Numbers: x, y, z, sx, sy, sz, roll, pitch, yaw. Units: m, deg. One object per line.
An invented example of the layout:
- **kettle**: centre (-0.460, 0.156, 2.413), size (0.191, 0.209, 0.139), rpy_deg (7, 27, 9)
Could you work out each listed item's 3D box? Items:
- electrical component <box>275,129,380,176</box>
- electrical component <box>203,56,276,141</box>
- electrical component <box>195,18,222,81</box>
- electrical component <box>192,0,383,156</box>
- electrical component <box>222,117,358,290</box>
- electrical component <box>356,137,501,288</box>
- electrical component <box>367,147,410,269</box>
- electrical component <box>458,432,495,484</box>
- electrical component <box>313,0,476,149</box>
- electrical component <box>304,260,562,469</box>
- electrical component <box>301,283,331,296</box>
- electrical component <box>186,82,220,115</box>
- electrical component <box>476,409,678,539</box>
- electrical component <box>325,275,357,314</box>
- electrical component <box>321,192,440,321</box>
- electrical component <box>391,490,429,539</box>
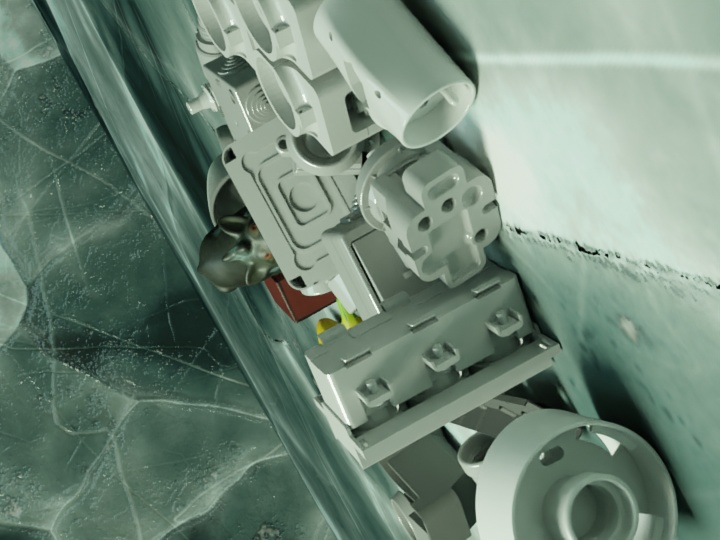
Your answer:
- **electrical component**: centre (-0.021, -0.080, 0.669), size (0.055, 0.066, 0.048), rpy_deg (90, 180, -88)
- **electrical component**: centre (-0.077, -0.125, 0.842), size (0.100, 0.048, 0.099), rpy_deg (42, 158, 57)
- **electrical component**: centre (-0.115, -0.187, 0.879), size (0.040, 0.040, 0.078), rpy_deg (53, 166, 34)
- **electrical component**: centre (-0.051, -0.160, 0.627), size (0.186, 0.060, 0.105), rpy_deg (51, 164, 40)
- **electrical component**: centre (-0.033, -0.051, 0.739), size (0.113, 0.078, 0.057), rpy_deg (61, -169, -1)
- **electrical component**: centre (0.034, -0.036, 0.568), size (0.057, 0.058, 0.078), rpy_deg (46, 164, 42)
- **electrical component**: centre (0.029, -0.037, 0.628), size (0.078, 0.040, 0.040), rpy_deg (59, 168, 13)
- **electrical component**: centre (0.096, 0.141, 0.758), size (0.046, 0.040, 0.040), rpy_deg (59, 169, -21)
- **electrical component**: centre (0.019, -0.094, 0.534), size (0.077, 0.043, 0.079), rpy_deg (54, 175, 22)
- **electrical component**: centre (0.036, 0.047, 0.594), size (0.079, 0.121, 0.063), rpy_deg (34, 148, 64)
- **electrical component**: centre (-0.042, -0.015, 0.971), size (0.044, 0.044, 0.065), rpy_deg (35, 146, 64)
- **electrical component**: centre (-0.120, -0.152, 0.926), size (0.035, 0.061, 0.035), rpy_deg (57, 167, 20)
- **electrical component**: centre (0.107, 0.119, 0.538), size (0.099, 0.099, 0.064), rpy_deg (62, 162, -2)
- **electrical component**: centre (0.000, 0.000, 0.800), size (0.047, 0.055, 0.055), rpy_deg (56, 167, 6)
- **electrical component**: centre (0.022, -0.007, 0.674), size (0.096, 0.062, 0.061), rpy_deg (63, 168, -9)
- **electrical component**: centre (0.067, 0.228, 1.031), size (0.058, 0.057, 0.078), rpy_deg (62, 168, -4)
